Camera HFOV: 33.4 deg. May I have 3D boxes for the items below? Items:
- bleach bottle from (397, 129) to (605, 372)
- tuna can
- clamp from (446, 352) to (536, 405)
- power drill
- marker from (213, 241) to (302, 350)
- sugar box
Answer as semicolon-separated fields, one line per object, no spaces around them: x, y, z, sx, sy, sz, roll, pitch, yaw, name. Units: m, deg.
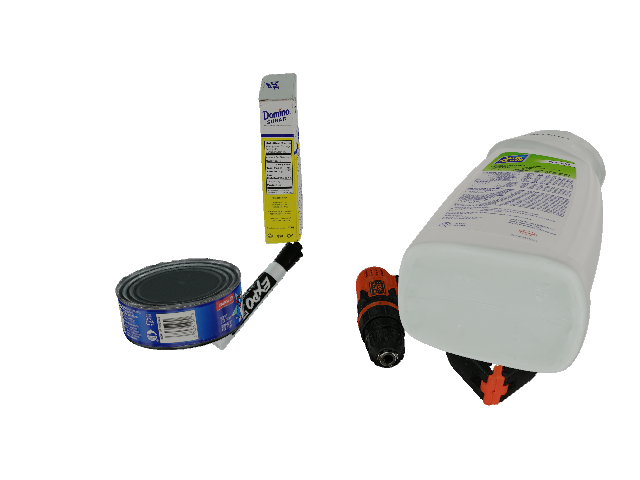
0.130;-0.014;0.643;0.103;0.068;0.250;11;27;20;bleach bottle
-0.095;0.043;0.732;0.086;0.034;0.086;-5;20;2;tuna can
0.154;0.073;0.886;0.120;0.039;0.171;-2;33;1;clamp
0.134;0.080;1.207;0.187;0.057;0.184;-3;27;-1;power drill
-0.057;0.048;0.968;0.020;0.121;0.020;36;-17;13;marker
-0.046;-0.094;1.225;0.048;0.176;0.093;-3;26;2;sugar box
